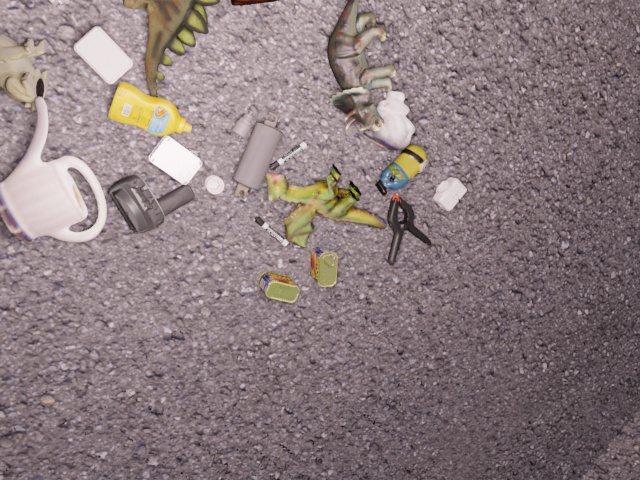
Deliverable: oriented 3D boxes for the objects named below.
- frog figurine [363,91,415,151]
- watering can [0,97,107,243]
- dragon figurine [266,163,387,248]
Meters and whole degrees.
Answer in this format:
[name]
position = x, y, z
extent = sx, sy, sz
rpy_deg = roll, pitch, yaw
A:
[frog figurine]
position = 0.211, -0.339, 1.466
extent = 0.137, 0.124, 0.158
rpy_deg = 25, 105, -5
[watering can]
position = -0.643, -0.134, 1.185
extent = 0.225, 0.105, 0.341
rpy_deg = -25, 116, -13
[dragon figurine]
position = 0.004, -0.074, 1.470
extent = 0.241, 0.125, 0.404
rpy_deg = -39, 126, 11
